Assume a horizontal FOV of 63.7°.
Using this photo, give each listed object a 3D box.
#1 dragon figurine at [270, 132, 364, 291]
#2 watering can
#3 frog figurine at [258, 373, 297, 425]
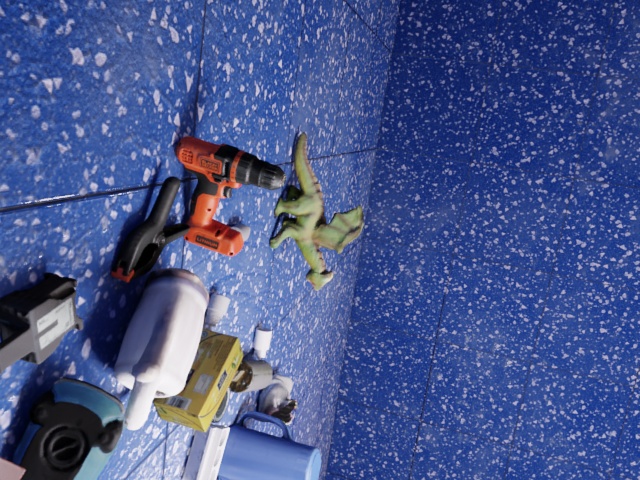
[{"bbox_3d":[0.004,-0.069,1.367,0.122,0.243,0.409,-1,104,-71],"label":"dragon figurine"},{"bbox_3d":[-0.219,0.139,0.717,0.341,0.104,0.229,128,-24,-56],"label":"watering can"},{"bbox_3d":[-0.135,0.464,1.553,0.163,0.123,0.134,-120,-164,-52],"label":"frog figurine"}]
